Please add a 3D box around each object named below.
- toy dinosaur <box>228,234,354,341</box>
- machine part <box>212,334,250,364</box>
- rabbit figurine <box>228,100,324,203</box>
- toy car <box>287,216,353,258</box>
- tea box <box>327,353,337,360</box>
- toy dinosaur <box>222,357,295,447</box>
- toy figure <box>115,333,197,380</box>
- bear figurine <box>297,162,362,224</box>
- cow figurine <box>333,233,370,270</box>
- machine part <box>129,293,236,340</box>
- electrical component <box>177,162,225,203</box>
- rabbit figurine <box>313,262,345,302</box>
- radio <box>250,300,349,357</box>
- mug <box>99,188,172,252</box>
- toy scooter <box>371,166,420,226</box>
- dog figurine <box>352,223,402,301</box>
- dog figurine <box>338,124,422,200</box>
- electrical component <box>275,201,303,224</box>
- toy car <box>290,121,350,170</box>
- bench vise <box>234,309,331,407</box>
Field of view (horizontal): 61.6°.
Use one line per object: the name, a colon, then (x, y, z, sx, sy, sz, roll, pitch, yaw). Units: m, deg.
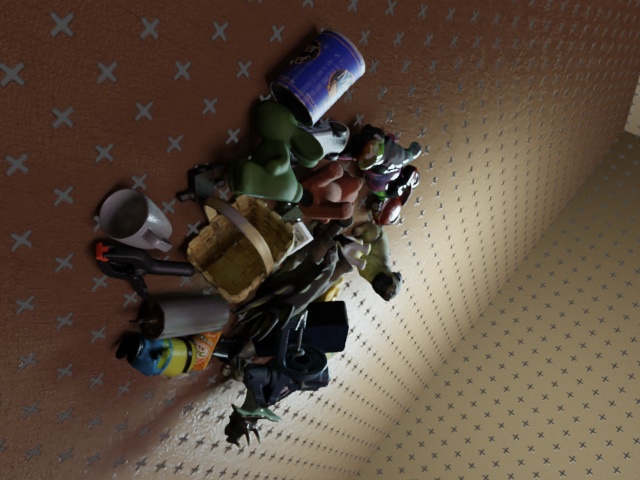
toy dinosaur: (-0.077, 0.108, 1.071, 0.198, 0.105, 0.471, -37, 177, -30)
machine part: (-0.220, 0.250, 1.242, 0.084, 0.039, 0.138, -50, 151, 3)
rabbit figurine: (-0.074, -0.156, 0.934, 0.121, 0.159, 0.170, -163, -99, -80)
toy car: (-0.003, -0.004, 1.247, 0.202, 0.053, 0.089, -47, -169, -15)
tea box: (-0.029, 0.305, 1.502, 0.169, 0.098, 0.068, -26, 139, -36)
toy dinosaur: (-0.096, 0.331, 1.343, 0.405, 0.192, 0.131, -40, 149, -21)
toy figure: (-0.310, 0.223, 1.048, 0.089, 0.082, 0.180, -49, 147, -4)
bear figurine: (0.041, -0.104, 1.129, 0.196, 0.132, 0.120, -19, 97, -51)
cow figurine: (0.053, 0.018, 1.321, 0.098, 0.167, 0.068, 18, 93, -17)
machine part: (-0.260, 0.146, 1.043, 0.243, 0.079, 0.079, 0, 120, -54)
electrical component: (-0.205, -0.099, 0.927, 0.094, 0.021, 0.063, -29, 141, -35)
rabbit figurine: (0.016, 0.106, 1.355, 0.173, 0.122, 0.162, -46, 147, -53)
radio: (-0.048, 0.215, 1.287, 0.230, 0.073, 0.131, -3, 139, -2)
mug: (-0.271, -0.021, 0.841, 0.081, 0.110, 0.107, -55, 163, -4)
toy scooter: (0.188, -0.129, 1.392, 0.184, 0.075, 0.135, -56, 150, -4)
dog figurine: (0.166, 0.052, 1.427, 0.172, 0.191, 0.121, -56, 150, 0)
dog figurine: (0.121, -0.170, 1.219, 0.219, 0.109, 0.191, -18, 132, -47)
electrical component: (-0.059, -0.073, 1.139, 0.078, 0.045, 0.102, -37, 156, 30)
toy car: (-0.017, -0.191, 1.065, 0.202, 0.056, 0.073, -19, 140, -42)
bench vise: (-0.078, 0.254, 1.193, 0.129, 0.224, 0.240, -85, -176, -65)
